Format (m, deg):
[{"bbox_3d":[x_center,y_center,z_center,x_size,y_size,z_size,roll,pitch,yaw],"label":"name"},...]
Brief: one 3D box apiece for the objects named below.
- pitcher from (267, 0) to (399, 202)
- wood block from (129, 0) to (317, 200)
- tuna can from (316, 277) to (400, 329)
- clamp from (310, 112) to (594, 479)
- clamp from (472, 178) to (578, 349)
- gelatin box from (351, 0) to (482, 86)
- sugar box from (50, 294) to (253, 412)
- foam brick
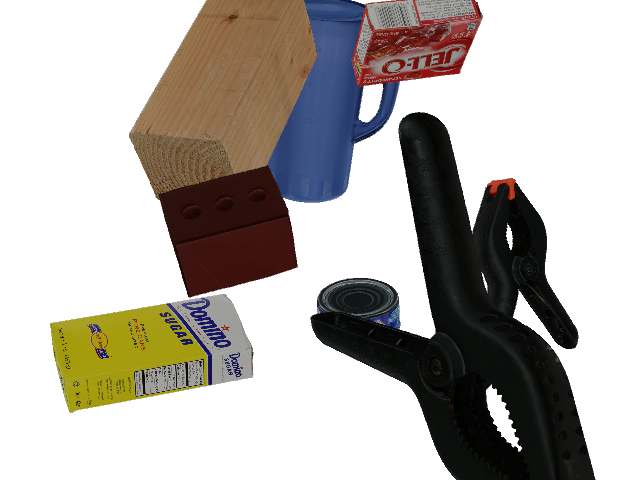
[{"bbox_3d":[0.002,-0.173,1.318,0.144,0.243,0.149,-9,29,-28],"label":"pitcher"},{"bbox_3d":[-0.082,-0.136,0.973,0.091,0.206,0.090,8,-37,20],"label":"wood block"},{"bbox_3d":[0.039,0.072,1.094,0.086,0.034,0.086,-3,27,1],"label":"tuna can"},{"bbox_3d":[0.070,0.049,0.529,0.036,0.165,0.210,-9,43,-32],"label":"clamp"},{"bbox_3d":[0.166,0.034,0.942,0.120,0.171,0.039,-23,7,-40],"label":"clamp"},{"bbox_3d":[0.074,-0.156,0.832,0.089,0.030,0.073,-8,-24,-12],"label":"gelatin box"},{"bbox_3d":[-0.160,0.103,1.011,0.176,0.048,0.093,-12,36,-16],"label":"sugar box"},{"bbox_3d":[-0.060,-0.006,0.701,0.078,0.051,0.053,-16,43,-8],"label":"foam brick"}]
